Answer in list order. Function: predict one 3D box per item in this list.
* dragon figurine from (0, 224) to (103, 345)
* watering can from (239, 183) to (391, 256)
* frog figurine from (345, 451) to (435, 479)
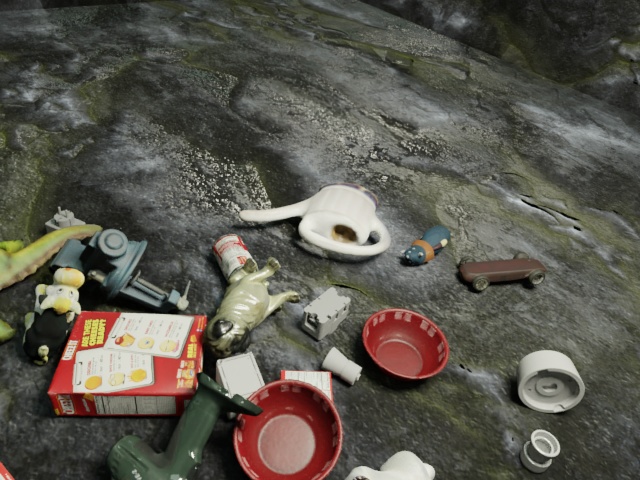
[{"bbox_3d":[-0.597,0.090,0.925,0.412,0.119,0.247,-11,59,-22],"label":"dragon figurine"},{"bbox_3d":[0.004,-0.061,1.218,0.348,0.101,0.229,17,37,7],"label":"watering can"},{"bbox_3d":[0.100,0.365,0.723,0.138,0.123,0.159,13,1,17],"label":"frog figurine"}]
